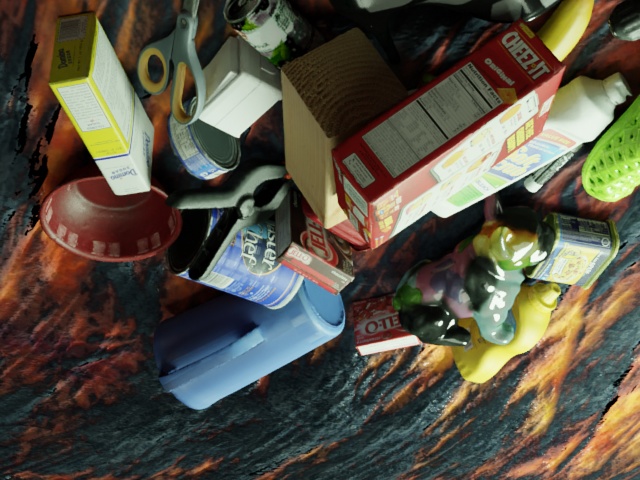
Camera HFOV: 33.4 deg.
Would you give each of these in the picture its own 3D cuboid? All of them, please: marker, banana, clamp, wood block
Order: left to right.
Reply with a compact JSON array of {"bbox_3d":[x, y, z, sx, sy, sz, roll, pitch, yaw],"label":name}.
[{"bbox_3d":[-0.097,-0.045,1.175,0.039,0.171,0.120,31,154,32],"label":"clamp"},{"bbox_3d":[0.022,-0.106,1.073,0.090,0.091,0.206,-30,160,-12],"label":"wood block"},{"bbox_3d":[0.202,-0.185,1.083,0.198,0.037,0.069,-28,139,30],"label":"banana"},{"bbox_3d":[0.278,-0.097,1.227,0.020,0.020,0.121,15,140,-23],"label":"marker"}]

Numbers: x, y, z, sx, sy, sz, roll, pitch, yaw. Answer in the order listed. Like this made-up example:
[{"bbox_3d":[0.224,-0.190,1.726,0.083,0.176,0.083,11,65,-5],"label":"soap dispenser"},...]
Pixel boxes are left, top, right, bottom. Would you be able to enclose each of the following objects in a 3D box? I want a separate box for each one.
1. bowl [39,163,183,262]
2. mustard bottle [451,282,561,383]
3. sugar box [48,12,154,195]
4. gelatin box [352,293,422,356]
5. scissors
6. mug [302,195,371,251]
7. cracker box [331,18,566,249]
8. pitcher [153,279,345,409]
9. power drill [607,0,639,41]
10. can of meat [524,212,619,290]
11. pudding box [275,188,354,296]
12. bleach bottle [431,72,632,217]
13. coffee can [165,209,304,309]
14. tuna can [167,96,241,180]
[{"bbox_3d":[-0.239,-0.042,1.229,0.162,0.055,0.162,-2,144,-2],"label":"bowl"},{"bbox_3d":[0.256,0.112,1.448,0.058,0.096,0.192,16,140,-26],"label":"mustard bottle"},{"bbox_3d":[-0.216,-0.133,1.074,0.048,0.093,0.176,-7,143,6],"label":"sugar box"},{"bbox_3d":[0.091,0.112,1.454,0.089,0.073,0.030,-13,143,13],"label":"gelatin box"},{"bbox_3d":[-0.142,-0.209,1.029,0.096,0.016,0.202,24,126,31],"label":"scissors"},{"bbox_3d":[0.041,-0.052,1.214,0.081,0.093,0.117,29,126,-30],"label":"mug"},{"bbox_3d":[0.114,-0.094,0.998,0.213,0.072,0.164,-35,166,-5],"label":"cracker box"},{"bbox_3d":[-0.095,0.125,1.402,0.243,0.149,0.144,-28,138,25],"label":"pitcher"},{"bbox_3d":[0.321,-0.272,0.959,0.185,0.057,0.187,-27,141,24],"label":"power drill"},{"bbox_3d":[0.314,0.013,1.350,0.083,0.057,0.102,9,142,-13],"label":"can of meat"},{"bbox_3d":[-0.008,0.002,1.245,0.090,0.113,0.039,32,117,-24],"label":"pudding box"},{"bbox_3d":[0.214,-0.114,1.163,0.251,0.068,0.102,-28,139,26],"label":"bleach bottle"},{"bbox_3d":[-0.099,0.014,1.278,0.140,0.103,0.103,21,137,-30],"label":"coffee can"},{"bbox_3d":[-0.122,-0.107,1.123,0.034,0.086,0.086,-23,140,26],"label":"tuna can"}]
